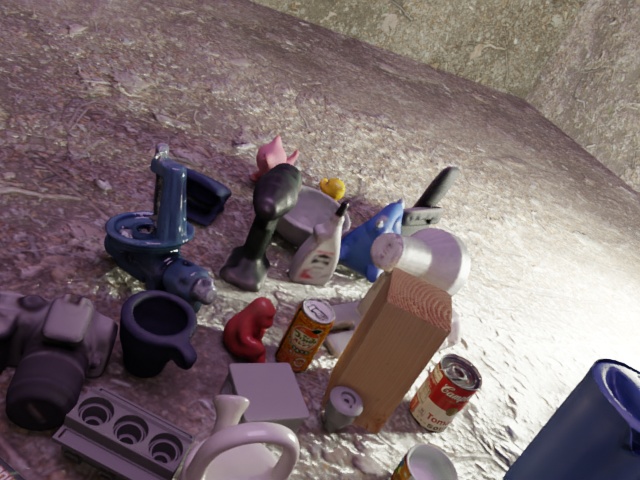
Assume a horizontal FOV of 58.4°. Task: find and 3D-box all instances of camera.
[{"bbox_3d":[-0.305,0.126,0.625,0.143,0.101,0.136,16,32,-17],"label":"camera"}]

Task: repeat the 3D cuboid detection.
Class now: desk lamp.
[{"bbox_3d":[0.117,0.075,0.916,0.204,0.213,0.117,-4,42,-41],"label":"desk lamp"}]

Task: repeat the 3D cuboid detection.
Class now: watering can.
[{"bbox_3d":[-0.088,0.228,0.542,0.101,0.194,0.172,-1,40,-39],"label":"watering can"}]

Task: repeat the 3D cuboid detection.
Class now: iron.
[{"bbox_3d":[0.123,-0.021,1.139,0.118,0.141,0.259,32,31,9],"label":"iron"}]

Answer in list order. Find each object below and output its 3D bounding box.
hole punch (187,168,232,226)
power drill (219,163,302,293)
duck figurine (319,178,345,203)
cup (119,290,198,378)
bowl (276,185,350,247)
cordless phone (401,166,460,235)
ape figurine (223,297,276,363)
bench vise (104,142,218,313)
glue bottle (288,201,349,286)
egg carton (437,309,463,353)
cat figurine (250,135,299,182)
[{"bbox_3d":[-0.220,-0.096,1.040,0.108,0.091,0.101,27,30,1],"label":"hole punch"},{"bbox_3d":[-0.089,-0.024,0.915,0.075,0.208,0.229,24,30,-4],"label":"power drill"},{"bbox_3d":[0.026,-0.088,1.223,0.078,0.086,0.104,-9,45,-45],"label":"duck figurine"},{"bbox_3d":[-0.198,0.132,0.703,0.117,0.095,0.092,41,33,24],"label":"cup"},{"bbox_3d":[-0.030,-0.034,1.109,0.168,0.074,0.167,19,31,-12],"label":"bowl"},{"bbox_3d":[0.228,-0.093,1.287,0.148,0.185,0.094,-10,46,-45],"label":"cordless phone"},{"bbox_3d":[-0.091,0.120,0.807,0.076,0.092,0.078,30,30,6],"label":"ape figurine"},{"bbox_3d":[-0.201,-0.010,0.795,0.207,0.219,0.122,31,31,8],"label":"bench vise"},{"bbox_3d":[0.009,0.004,0.982,0.078,0.173,0.037,7,35,-30],"label":"glue bottle"},{"bbox_3d":[0.180,0.135,1.015,0.107,0.069,0.150,-9,45,-45],"label":"egg carton"},{"bbox_3d":[-0.092,-0.166,1.220,0.067,0.117,0.128,42,34,25],"label":"cat figurine"}]
